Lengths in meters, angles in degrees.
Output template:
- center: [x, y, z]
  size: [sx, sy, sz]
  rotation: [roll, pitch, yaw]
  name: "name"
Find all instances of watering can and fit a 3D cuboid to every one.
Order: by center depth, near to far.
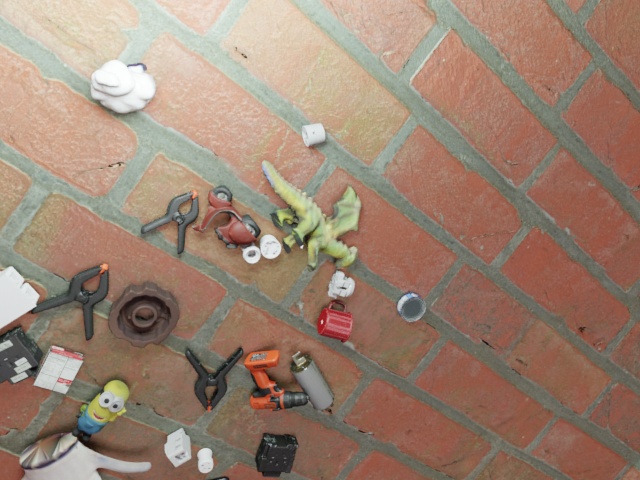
- center: [-0.669, 0.627, 1.426]
  size: [0.349, 0.105, 0.221]
  rotation: [-20, 112, -9]
  name: "watering can"

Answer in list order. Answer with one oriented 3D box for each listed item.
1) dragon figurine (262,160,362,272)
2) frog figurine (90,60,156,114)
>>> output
- center: [0.004, -0.071, 1.420]
  size: [0.245, 0.123, 0.403]
  rotation: [-30, 117, -24]
  name: "dragon figurine"
- center: [-0.437, -0.336, 1.142]
  size: [0.137, 0.162, 0.121]
  rotation: [-1, 111, -16]
  name: "frog figurine"
